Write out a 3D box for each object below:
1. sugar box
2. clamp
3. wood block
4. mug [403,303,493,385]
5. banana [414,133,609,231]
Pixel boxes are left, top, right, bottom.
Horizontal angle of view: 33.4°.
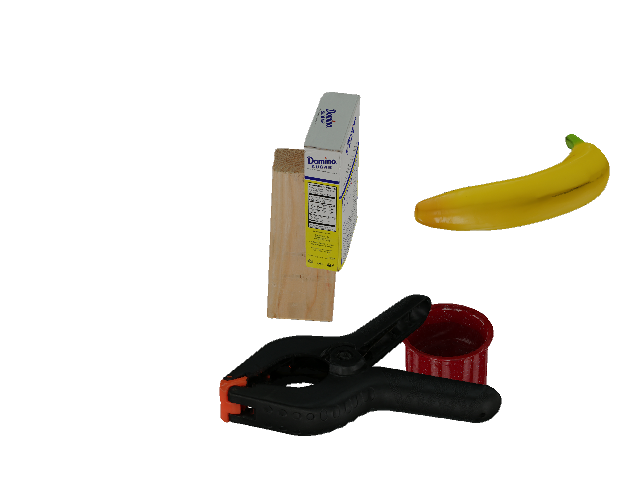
[{"bbox_3d":[0.012,-0.060,1.124,0.048,0.176,0.093,8,46,11],"label":"sugar box"},{"bbox_3d":[0.018,0.080,0.685,0.171,0.039,0.120,-3,27,-10],"label":"clamp"},{"bbox_3d":[-0.021,-0.008,1.398,0.090,0.206,0.091,3,24,-1],"label":"wood block"},{"bbox_3d":[0.135,0.117,1.088,0.093,0.081,0.117,20,40,33],"label":"mug"},{"bbox_3d":[0.158,-0.038,0.794,0.197,0.037,0.070,-22,23,-38],"label":"banana"}]
